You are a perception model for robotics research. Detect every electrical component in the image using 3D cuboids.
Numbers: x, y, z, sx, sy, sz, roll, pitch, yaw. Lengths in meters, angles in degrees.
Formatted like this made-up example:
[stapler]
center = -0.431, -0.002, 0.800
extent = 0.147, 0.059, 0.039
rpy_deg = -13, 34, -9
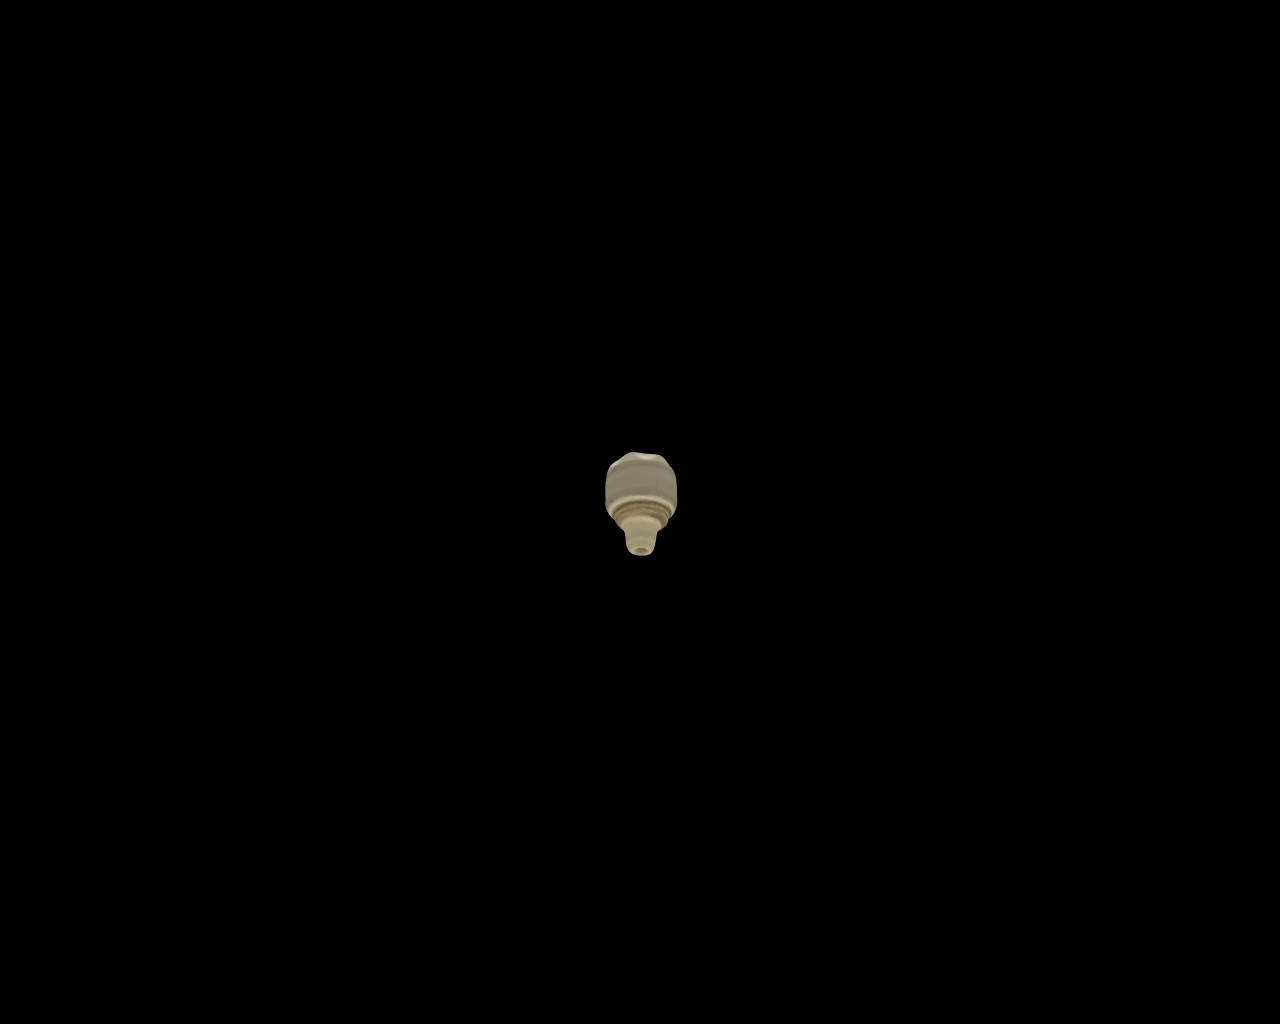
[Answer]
[electrical component]
center = 0.001, -0.003, 0.650
extent = 0.043, 0.062, 0.043
rpy_deg = 0, -29, 0
